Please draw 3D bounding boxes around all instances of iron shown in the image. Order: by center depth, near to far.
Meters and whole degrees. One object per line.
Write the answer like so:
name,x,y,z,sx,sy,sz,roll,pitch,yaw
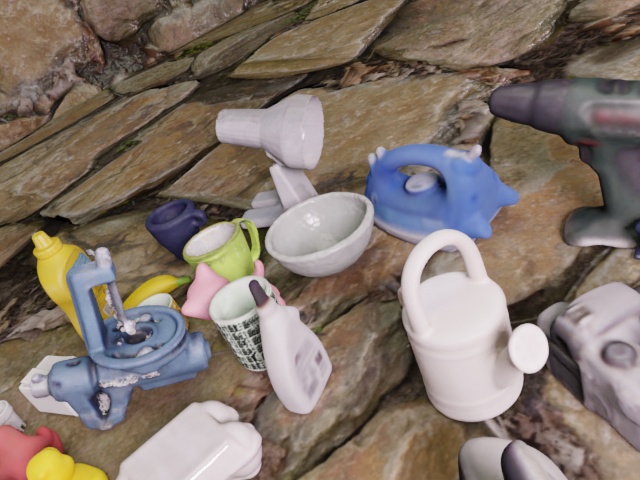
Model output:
iron,0.142,-0.081,0.825,0.257,0.142,0.119,13,47,43

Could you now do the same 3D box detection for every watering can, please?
watering can,0.136,0.076,0.546,0.172,0.194,0.101,5,42,37

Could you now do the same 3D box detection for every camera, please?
camera,0.290,0.090,0.518,0.137,0.101,0.142,-27,32,-7

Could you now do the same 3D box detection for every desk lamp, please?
desk lamp,-0.074,-0.134,0.970,0.202,0.214,0.118,-6,36,25

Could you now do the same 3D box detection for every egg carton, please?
egg carton,-0.135,0.239,0.594,0.150,0.069,0.107,-39,36,-24

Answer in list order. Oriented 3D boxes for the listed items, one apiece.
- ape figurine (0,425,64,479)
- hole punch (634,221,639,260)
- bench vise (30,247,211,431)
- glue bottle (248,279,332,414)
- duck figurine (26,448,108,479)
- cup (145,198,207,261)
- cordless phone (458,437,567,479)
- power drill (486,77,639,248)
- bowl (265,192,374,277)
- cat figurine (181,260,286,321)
ape figurine,-0.358,0.255,0.687,0.078,0.092,0.075,-37,35,-21
hole punch,0.404,-0.016,0.612,0.108,0.091,0.101,-24,32,-1
bench vise,-0.263,0.126,0.698,0.208,0.220,0.121,-36,34,-20
glue bottle,-0.039,0.109,0.627,0.037,0.173,0.078,0,39,32
duck figurine,-0.283,0.269,0.625,0.078,0.086,0.104,-35,34,-18
cup,-0.233,-0.013,1.003,0.117,0.095,0.092,-5,36,27
cordless phone,0.147,0.177,0.400,0.094,0.185,0.147,-25,32,-3
power drill,0.323,-0.093,0.666,0.228,0.209,0.076,0,39,32
bowl,0.008,0.003,0.848,0.167,0.075,0.167,-16,33,11
cat figurine,-0.124,0.075,0.782,0.128,0.118,0.067,-30,33,-11
